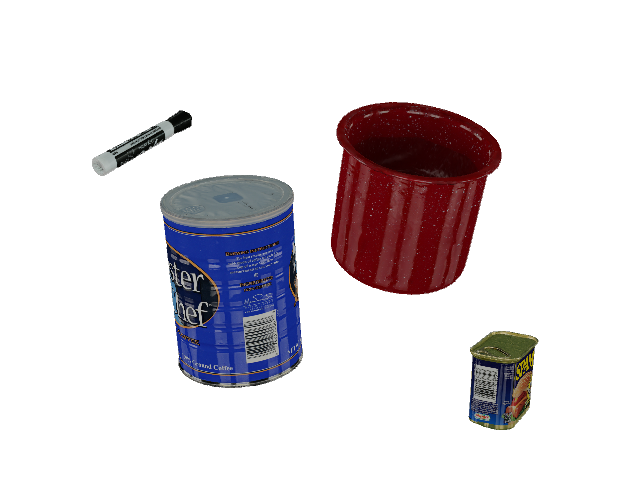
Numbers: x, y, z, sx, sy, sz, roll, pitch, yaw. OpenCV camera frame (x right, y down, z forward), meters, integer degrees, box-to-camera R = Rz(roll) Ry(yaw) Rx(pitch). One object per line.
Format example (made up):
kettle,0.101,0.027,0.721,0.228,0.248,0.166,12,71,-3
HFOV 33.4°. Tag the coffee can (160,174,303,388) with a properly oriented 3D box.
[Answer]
coffee can,-0.068,0.030,0.843,0.103,0.140,0.103,-3,22,1

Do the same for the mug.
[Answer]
mug,0.057,-0.028,0.624,0.093,0.081,0.117,25,36,24

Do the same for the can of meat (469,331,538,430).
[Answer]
can of meat,0.204,0.156,1.196,0.058,0.084,0.101,8,13,26

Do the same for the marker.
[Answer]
marker,-0.168,-0.096,1.026,0.020,0.020,0.120,0,28,44
